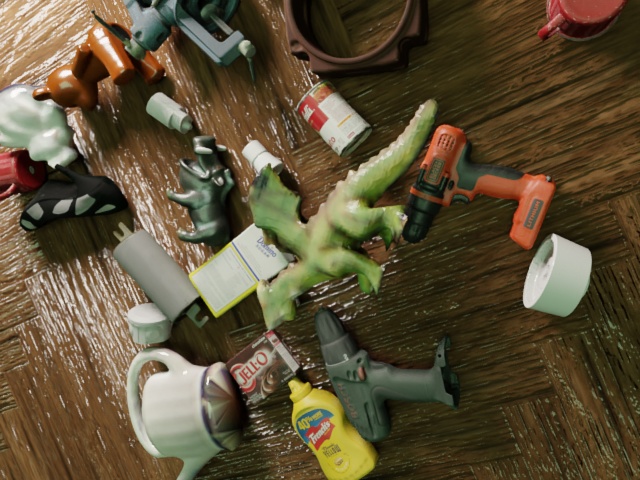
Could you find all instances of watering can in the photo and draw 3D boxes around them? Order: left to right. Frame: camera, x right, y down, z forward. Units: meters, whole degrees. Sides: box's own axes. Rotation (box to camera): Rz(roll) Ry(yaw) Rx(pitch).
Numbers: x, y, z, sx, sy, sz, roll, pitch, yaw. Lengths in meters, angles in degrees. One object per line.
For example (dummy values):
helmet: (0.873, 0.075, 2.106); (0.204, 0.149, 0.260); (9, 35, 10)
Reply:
watering can: (-0.238, 0.357, 0.943); (0.223, 0.347, 0.105); (-15, 2, 20)

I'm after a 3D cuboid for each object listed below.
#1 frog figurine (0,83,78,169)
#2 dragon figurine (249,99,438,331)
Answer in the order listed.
frog figurine: (-0.529, -0.203, 0.953); (0.137, 0.161, 0.122); (-22, -10, 4)
dragon figurine: (0.002, -0.039, 0.772); (0.243, 0.405, 0.123); (19, 16, 7)
